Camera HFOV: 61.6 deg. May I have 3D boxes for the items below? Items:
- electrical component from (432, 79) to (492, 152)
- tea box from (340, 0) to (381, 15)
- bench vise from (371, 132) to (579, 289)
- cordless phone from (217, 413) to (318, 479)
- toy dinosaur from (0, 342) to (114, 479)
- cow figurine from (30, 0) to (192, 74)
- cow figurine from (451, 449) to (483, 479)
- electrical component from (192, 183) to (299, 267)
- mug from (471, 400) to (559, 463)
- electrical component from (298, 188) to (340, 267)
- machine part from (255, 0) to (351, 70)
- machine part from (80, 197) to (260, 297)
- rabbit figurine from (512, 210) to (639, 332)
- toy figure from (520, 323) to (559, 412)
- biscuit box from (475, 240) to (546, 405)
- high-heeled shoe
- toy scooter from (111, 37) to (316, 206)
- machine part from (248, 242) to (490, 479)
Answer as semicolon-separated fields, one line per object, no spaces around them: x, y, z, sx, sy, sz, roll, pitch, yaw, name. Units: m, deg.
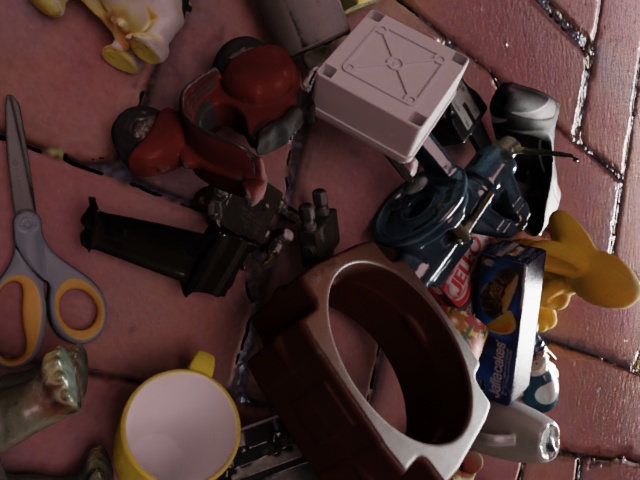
0.173;-0.153;0.677;0.119;0.048;0.075;48;64;-27;electrical component
0.056;-0.310;0.578;0.169;0.068;0.098;-38;111;-33;tea box
0.125;-0.070;0.583;0.223;0.129;0.240;-45;113;-2;bench vise
-0.050;0.157;0.502;0.147;0.088;0.184;-14;79;-17;cordless phone
-0.235;0.172;0.340;0.192;0.131;0.404;-9;107;-18;toy dinosaur
-0.178;-0.215;0.408;0.167;0.068;0.098;39;63;-33;cow figurine
0.120;0.334;0.605;0.127;0.086;0.195;89;19;-54;cow figurine
-0.066;-0.024;0.503;0.102;0.045;0.078;41;68;-29;electrical component
0.240;0.243;0.688;0.109;0.107;0.080;13;81;-38;mug
-0.001;-0.002;0.544;0.063;0.021;0.093;-53;142;-53;electrical component
-0.036;-0.262;0.507;0.079;0.079;0.243;-36;109;-31;machine part
-0.127;0.007;0.443;0.139;0.084;0.039;22;34;-29;machine part
0.330;0.039;0.715;0.122;0.173;0.162;-45;119;-23;rabbit figurine
0.299;0.177;0.749;0.064;0.058;0.154;-44;127;-28;toy figure
0.234;0.106;0.678;0.063;0.059;0.202;-21;118;-44;biscuit box
0.262;-0.096;0.698;0.248;0.086;0.145;19;83;-52;high-heeled shoe
-0.067;-0.094;0.452;0.184;0.135;0.075;-41;155;-26;toy scooter
0.047;0.113;0.486;0.201;0.087;0.201;54;35;9;machine part
